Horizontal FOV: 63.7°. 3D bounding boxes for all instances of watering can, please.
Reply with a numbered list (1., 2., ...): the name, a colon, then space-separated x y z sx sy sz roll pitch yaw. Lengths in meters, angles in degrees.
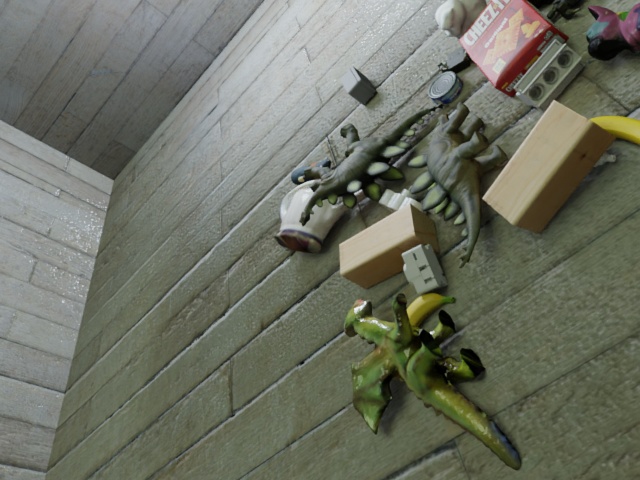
1. watering can: 0.004 -0.070 1.390 0.347 0.228 0.102 3 -27 43

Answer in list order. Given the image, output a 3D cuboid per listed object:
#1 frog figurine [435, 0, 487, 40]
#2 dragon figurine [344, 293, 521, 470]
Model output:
1. frog figurine: 0.358 -0.576 1.300 0.123 0.136 0.161 6 16 22
2. dragon figurine: 0.157 0.258 0.935 0.121 0.419 0.239 14 -52 -39
